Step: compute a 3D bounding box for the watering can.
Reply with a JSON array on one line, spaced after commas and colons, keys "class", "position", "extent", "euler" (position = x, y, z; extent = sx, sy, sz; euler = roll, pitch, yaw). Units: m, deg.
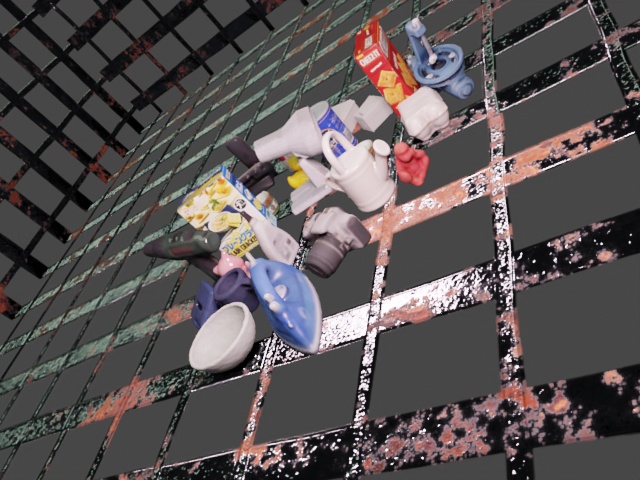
[{"class": "watering can", "position": [0.078, -0.163, 1.249], "extent": [0.172, 0.194, 0.101], "euler": [-33, 31, 19]}]

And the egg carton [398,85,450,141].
[{"class": "egg carton", "position": [0.243, -0.300, 1.348], "extent": [0.107, 0.070, 0.150], "euler": [-35, 30, 17]}]

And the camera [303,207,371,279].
[{"class": "camera", "position": [0.011, 0.004, 1.210], "extent": [0.142, 0.101, 0.137], "euler": [2, 52, 52]}]

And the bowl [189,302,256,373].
[{"class": "bowl", "position": [-0.193, 0.219, 1.215], "extent": [0.167, 0.075, 0.167], "euler": [-31, 31, 22]}]

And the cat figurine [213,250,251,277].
[{"class": "cat figurine", "position": [-0.191, 0.071, 1.361], "extent": [0.127, 0.118, 0.067], "euler": [-5, 47, 49]}]

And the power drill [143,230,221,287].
[{"class": "power drill", "position": [-0.307, 0.056, 1.434], "extent": [0.229, 0.209, 0.075], "euler": [-19, 37, 37]}]

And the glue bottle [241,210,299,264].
[{"class": "glue bottle", "position": [-0.121, -0.010, 1.321], "extent": [0.037, 0.173, 0.078], "euler": [-13, 41, 43]}]

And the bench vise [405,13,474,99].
[{"class": "bench vise", "position": [0.245, -0.425, 1.353], "extent": [0.121, 0.220, 0.206], "euler": [-53, 30, -15]}]

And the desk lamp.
[{"class": "desk lamp", "position": [-0.050, -0.204, 1.443], "extent": [0.203, 0.214, 0.118], "euler": [-34, 30, 17]}]

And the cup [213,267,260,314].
[{"class": "cup", "position": [-0.171, 0.121, 1.294], "extent": [0.117, 0.095, 0.092], "euler": [-15, 40, 41]}]

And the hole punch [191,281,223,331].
[{"class": "hole punch", "position": [-0.267, 0.163, 1.364], "extent": [0.101, 0.091, 0.108], "euler": [-49, 29, -9]}]

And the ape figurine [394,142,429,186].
[{"class": "ape figurine", "position": [0.189, -0.169, 1.222], "extent": [0.078, 0.092, 0.076], "euler": [-41, 29, 5]}]

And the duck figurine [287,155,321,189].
[{"class": "duck figurine", "position": [-0.054, -0.197, 1.572], "extent": [0.104, 0.086, 0.077], "euler": [-36, 30, 14]}]

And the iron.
[{"class": "iron", "position": [-0.082, 0.115, 1.140], "extent": [0.118, 0.142, 0.257], "euler": [-42, 29, 3]}]

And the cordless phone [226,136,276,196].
[{"class": "cordless phone", "position": [-0.235, -0.216, 1.722], "extent": [0.147, 0.185, 0.094], "euler": [-39, 29, 9]}]
